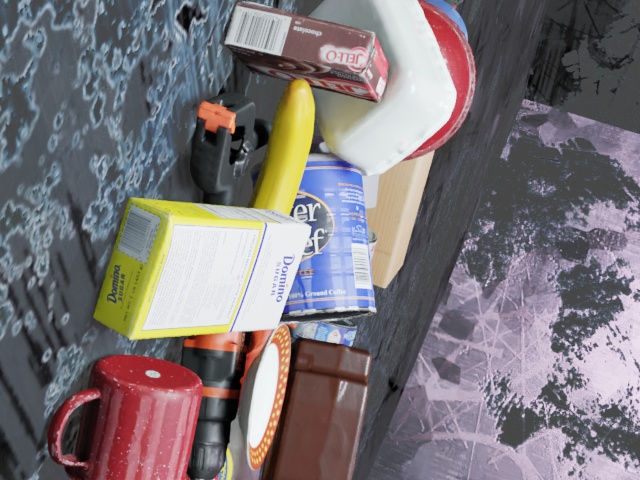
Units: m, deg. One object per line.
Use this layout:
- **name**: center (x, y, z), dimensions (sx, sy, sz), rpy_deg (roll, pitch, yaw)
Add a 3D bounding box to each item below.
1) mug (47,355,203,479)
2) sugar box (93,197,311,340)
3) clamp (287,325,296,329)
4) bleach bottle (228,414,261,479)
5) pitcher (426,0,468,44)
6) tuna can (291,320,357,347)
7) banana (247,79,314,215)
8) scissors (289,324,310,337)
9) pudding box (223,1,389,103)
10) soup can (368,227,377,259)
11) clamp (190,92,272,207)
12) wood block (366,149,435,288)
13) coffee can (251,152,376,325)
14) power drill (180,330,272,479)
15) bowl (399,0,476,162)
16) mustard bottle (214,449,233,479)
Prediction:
- **mug**: center (-0.140, 0.132, 0.763), dimensions (0.117, 0.093, 0.081), rpy_deg (5, 101, -40)
- **sugar box**: center (-0.082, 0.021, 0.794), dimensions (0.176, 0.048, 0.093), rpy_deg (3, 109, -60)
- **clamp**: center (-0.009, 0.031, 1.209), dimensions (0.209, 0.036, 0.165), rpy_deg (-62, 178, -43)
- **bleach bottle**: center (-0.105, 0.278, 1.149), dimensions (0.103, 0.068, 0.251), rpy_deg (12, -92, 67)
- **pitcher**: center (0.089, -0.188, 1.172), dimensions (0.145, 0.149, 0.242), rpy_deg (63, 23, -12)
- **tuna can**: center (0.002, 0.111, 1.336), dimensions (0.086, 0.086, 0.034), rpy_deg (-4, 112, -77)
- **banana**: center (-0.038, -0.044, 0.879), dimensions (0.069, 0.037, 0.198), rpy_deg (-61, 173, -68)
- **scissors**: center (-0.018, 0.077, 1.269), dimensions (0.096, 0.016, 0.201), rpy_deg (-36, -170, 36)
- **pudding box**: center (-0.007, -0.143, 0.823), dimensions (0.090, 0.113, 0.039), rpy_deg (32, 75, -77)
- **soup can**: center (0.030, 0.034, 1.378), dimensions (0.068, 0.068, 0.102), rpy_deg (-43, 150, -65)
- **clamp**: center (-0.076, -0.057, 0.839), dimensions (0.171, 0.039, 0.120), rpy_deg (51, 54, -79)
- **wood block**: center (0.082, -0.055, 1.417), dimensions (0.090, 0.091, 0.206), rpy_deg (-48, 155, -59)
- **coffee can**: center (-0.006, 0.001, 0.963), dimensions (0.102, 0.103, 0.140), rpy_deg (39, 46, -77)
- **power drill**: center (-0.081, 0.123, 0.985), dimensions (0.187, 0.057, 0.184), rpy_deg (37, 60, -80)
- **bowl**: center (0.068, -0.154, 1.013), dimensions (0.055, 0.162, 0.162), rpy_deg (-48, 156, -81)
- **mustard bottle**: center (-0.125, 0.226, 1.010), dimensions (0.191, 0.058, 0.096), rpy_deg (-5, 100, -78)
